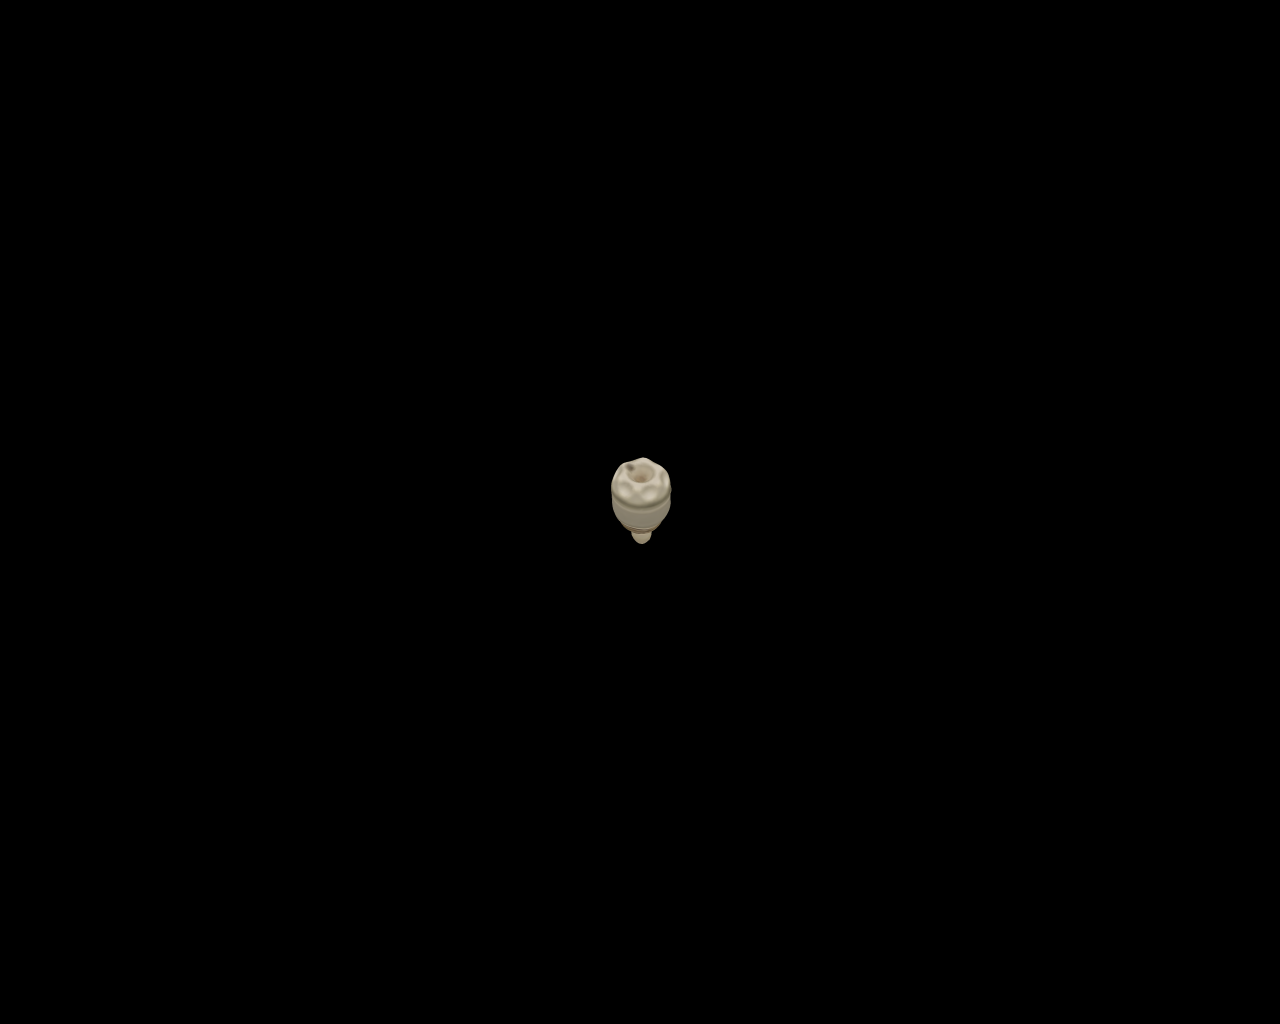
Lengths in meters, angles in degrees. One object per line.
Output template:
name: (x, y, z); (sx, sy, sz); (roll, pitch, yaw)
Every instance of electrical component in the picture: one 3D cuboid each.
electrical component: (0.001, -0.003, 0.650); (0.035, 0.035, 0.061); (0, -43, 0)
